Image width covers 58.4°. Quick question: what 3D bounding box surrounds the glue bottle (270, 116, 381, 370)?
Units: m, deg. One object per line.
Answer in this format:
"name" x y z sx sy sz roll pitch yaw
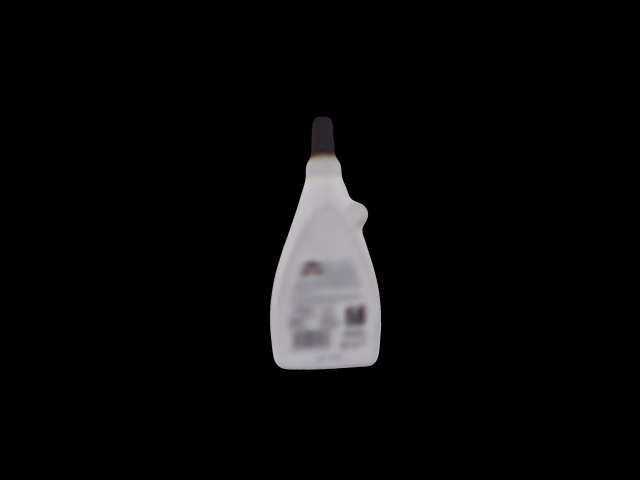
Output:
"glue bottle" 0.004 0.001 0.400 0.078 0.173 0.037 -1 5 -7
